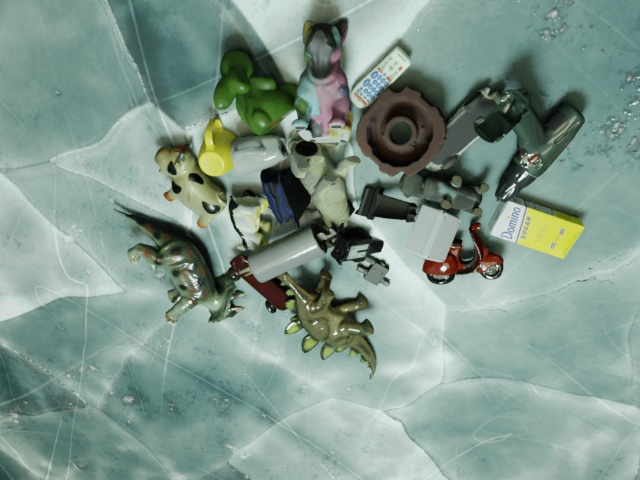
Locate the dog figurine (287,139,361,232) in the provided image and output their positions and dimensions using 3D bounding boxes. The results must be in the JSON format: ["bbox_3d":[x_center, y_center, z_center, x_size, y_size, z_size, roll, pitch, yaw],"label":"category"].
[{"bbox_3d":[-0.002,-0.118,1.180,0.172,0.121,0.190,46,152,25],"label":"dog figurine"}]

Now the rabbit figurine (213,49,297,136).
[{"bbox_3d":[-0.146,-0.294,1.066,0.121,0.159,0.170,-33,97,35],"label":"rabbit figurine"}]

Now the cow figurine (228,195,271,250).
[{"bbox_3d":[-0.168,-0.027,1.255,0.098,0.068,0.167,11,130,17],"label":"cow figurine"}]

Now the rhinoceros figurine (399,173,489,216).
[{"bbox_3d":[0.262,-0.105,1.137,0.190,0.112,0.073,12,99,-15],"label":"rhinoceros figurine"}]

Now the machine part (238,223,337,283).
[{"bbox_3d":[-0.073,0.030,1.209,0.243,0.079,0.079,-25,115,13],"label":"machine part"}]

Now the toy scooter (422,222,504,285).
[{"bbox_3d":[0.321,0.028,1.224,0.184,0.075,0.135,-6,111,15],"label":"toy scooter"}]

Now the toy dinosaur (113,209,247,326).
[{"bbox_3d":[-0.333,0.068,1.326,0.192,0.131,0.404,-25,111,8],"label":"toy dinosaur"}]

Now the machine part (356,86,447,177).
[{"bbox_3d":[0.165,-0.215,1.075,0.180,0.056,0.179,5,103,23],"label":"machine part"}]

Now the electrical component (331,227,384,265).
[{"bbox_3d":[0.090,0.012,1.258,0.119,0.048,0.074,-12,132,-32],"label":"electrical component"}]

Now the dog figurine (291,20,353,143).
[{"bbox_3d":[0.011,-0.313,1.051,0.109,0.191,0.219,3,88,11],"label":"dog figurine"}]

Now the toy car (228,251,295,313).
[{"bbox_3d":[-0.142,0.104,1.351,0.089,0.053,0.202,-36,115,21],"label":"toy car"}]

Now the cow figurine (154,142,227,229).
[{"bbox_3d":[-0.291,-0.132,1.211,0.195,0.085,0.127,44,123,-15],"label":"cow figurine"}]

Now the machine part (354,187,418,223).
[{"bbox_3d":[0.146,-0.072,1.166,0.139,0.084,0.039,19,169,33],"label":"machine part"}]

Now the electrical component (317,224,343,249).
[{"bbox_3d":[-0.003,-0.003,1.262,0.102,0.078,0.045,-29,70,27],"label":"electrical component"}]

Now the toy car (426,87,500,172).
[{"bbox_3d":[0.286,-0.220,1.089,0.073,0.056,0.201,42,117,-9],"label":"toy car"}]

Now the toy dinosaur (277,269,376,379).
[{"bbox_3d":[0.035,0.217,1.366,0.198,0.105,0.470,-32,119,28],"label":"toy dinosaur"}]

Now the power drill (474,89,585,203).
[{"bbox_3d":[0.390,-0.184,1.045,0.207,0.086,0.232,26,118,-35],"label":"power drill"}]

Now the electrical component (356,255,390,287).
[{"bbox_3d":[0.139,0.077,1.311,0.094,0.021,0.063,30,120,-10],"label":"electrical component"}]

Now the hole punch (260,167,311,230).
[{"bbox_3d":[-0.087,-0.101,1.186,0.092,0.116,0.142,-5,120,20],"label":"hole punch"}]

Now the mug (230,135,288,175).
[{"bbox_3d":[-0.130,-0.188,1.136,0.107,0.109,0.080,-10,88,17],"label":"mug"}]
